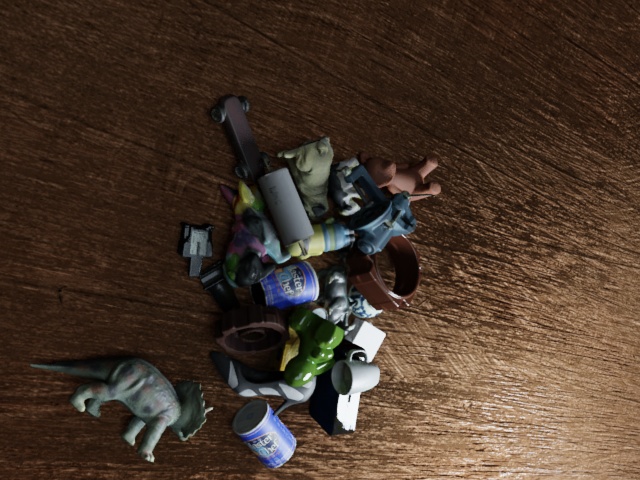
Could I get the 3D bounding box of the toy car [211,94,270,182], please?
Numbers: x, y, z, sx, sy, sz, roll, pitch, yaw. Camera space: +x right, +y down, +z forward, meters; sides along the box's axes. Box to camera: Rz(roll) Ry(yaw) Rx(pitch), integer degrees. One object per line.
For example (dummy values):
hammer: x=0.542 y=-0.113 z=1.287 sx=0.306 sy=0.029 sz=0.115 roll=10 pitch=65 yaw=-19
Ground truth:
toy car: x=-0.181 y=-0.231 z=1.225 sx=0.089 sy=0.053 sz=0.202 roll=-39 pitch=118 yaw=-41

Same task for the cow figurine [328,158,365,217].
cow figurine: x=0.058 y=-0.120 z=1.369 sx=0.098 sy=0.068 sz=0.167 roll=-16 pitch=103 yaw=-21

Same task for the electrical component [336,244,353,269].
electrical component: x=0.093 y=0.044 z=1.428 sx=0.102 sy=0.045 sz=0.078 roll=31 pitch=84 yaw=-36

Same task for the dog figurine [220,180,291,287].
dog figurine: x=-0.174 y=-0.024 z=1.229 sx=0.191 sy=0.109 sz=0.219 roll=-38 pitch=112 yaw=-40

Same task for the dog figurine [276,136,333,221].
dog figurine: x=-0.007 y=-0.139 z=1.276 sx=0.121 sy=0.172 sz=0.190 roll=-24 pitch=102 yaw=-13

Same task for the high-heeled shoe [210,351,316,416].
high-heeled shoe: x=-0.133 y=0.311 z=1.283 sx=0.249 sy=0.086 sz=0.145 roll=41 pitch=93 yaw=-4

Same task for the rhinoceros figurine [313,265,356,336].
rhinoceros figurine: x=0.041 y=0.159 z=1.410 sx=0.112 sy=0.073 sz=0.190 roll=-11 pitch=100 yaw=-41

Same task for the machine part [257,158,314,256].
machine part: x=-0.079 y=-0.075 z=1.230 sx=0.079 sy=0.079 sz=0.243 roll=-23 pitch=93 yaw=-24

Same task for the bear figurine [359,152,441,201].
bear figurine: x=0.204 y=-0.176 z=1.413 sx=0.195 sy=0.132 sz=0.120 roll=20 pitch=58 yaw=-34

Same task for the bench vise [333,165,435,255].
bench vise: x=0.136 y=-0.092 z=1.300 sx=0.223 sy=0.129 sz=0.240 roll=-45 pitch=111 yaw=-23

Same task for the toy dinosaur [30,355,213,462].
toy dinosaur: x=-0.399 y=0.330 z=1.170 sx=0.404 sy=0.131 sz=0.192 roll=49 pitch=62 yaw=-22

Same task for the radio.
radio: x=0.043 y=0.378 z=1.410 sx=0.073 sy=0.131 sz=0.229 roll=7 pitch=95 yaw=-30

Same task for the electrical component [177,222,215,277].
electrical component: x=-0.281 y=0.020 z=1.215 sx=0.075 sy=0.048 sz=0.119 roll=0 pitch=99 yaw=-29

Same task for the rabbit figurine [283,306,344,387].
rabbit figurine: x=-0.028 y=0.259 z=1.249 sx=0.170 sy=0.121 sz=0.159 roll=-59 pitch=156 yaw=-9

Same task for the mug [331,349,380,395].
mug: x=0.093 y=0.319 z=1.312 sx=0.107 sy=0.081 sz=0.109 roll=7 pitch=87 yaw=-39

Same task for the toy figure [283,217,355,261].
toy figure: x=-0.003 y=-0.008 z=1.325 sx=0.180 sy=0.089 sz=0.082 roll=-8 pitch=67 yaw=-6

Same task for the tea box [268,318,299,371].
tea box: x=-0.068 y=0.289 z=1.370 sx=0.098 sy=0.068 sz=0.169 roll=9 pitch=93 yaw=-29

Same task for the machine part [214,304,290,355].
machine part: x=-0.157 y=0.209 z=1.254 sx=0.179 sy=0.179 sz=0.056 roll=13 pitch=51 yaw=-30

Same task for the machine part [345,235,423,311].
machine part: x=0.175 y=0.068 z=1.410 sx=0.200 sy=0.087 sz=0.201 roll=50 pitch=50 yaw=-21

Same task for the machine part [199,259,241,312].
machine part: x=-0.230 y=0.119 z=1.268 sx=0.084 sy=0.039 sz=0.138 roll=-32 pitch=111 yaw=-26
